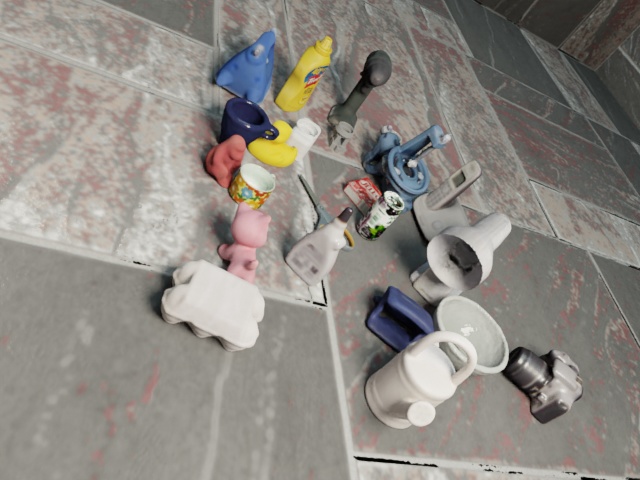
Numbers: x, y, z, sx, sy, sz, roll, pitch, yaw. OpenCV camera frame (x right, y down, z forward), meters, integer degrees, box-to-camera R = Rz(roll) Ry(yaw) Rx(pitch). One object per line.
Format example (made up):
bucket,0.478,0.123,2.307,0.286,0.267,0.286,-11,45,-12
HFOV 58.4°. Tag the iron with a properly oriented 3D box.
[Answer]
iron,-0.141,-0.417,1.301,0.119,0.141,0.258,29,39,-12

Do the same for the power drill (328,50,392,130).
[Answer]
power drill,0.106,-0.364,1.392,0.076,0.208,0.229,30,39,-11

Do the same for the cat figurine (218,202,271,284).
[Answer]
cat figurine,-0.116,0.006,0.924,0.067,0.117,0.127,17,43,-26

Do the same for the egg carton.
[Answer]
egg carton,-0.155,0.097,0.844,0.150,0.069,0.107,27,40,-14

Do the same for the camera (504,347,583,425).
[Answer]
camera,0.441,0.262,1.133,0.137,0.100,0.143,41,38,2

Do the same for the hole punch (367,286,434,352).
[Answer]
hole punch,0.152,0.133,1.036,0.108,0.091,0.101,38,38,-1

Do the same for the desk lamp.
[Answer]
desk lamp,0.274,0.038,1.128,0.118,0.213,0.204,48,39,11

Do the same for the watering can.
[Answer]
watering can,0.163,0.213,0.883,0.101,0.193,0.172,21,42,-21

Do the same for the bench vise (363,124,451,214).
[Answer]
bench vise,0.188,-0.196,1.284,0.122,0.219,0.207,-13,61,-45

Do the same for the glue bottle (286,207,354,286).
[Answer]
glue bottle,0.009,0.004,0.982,0.078,0.173,0.037,45,39,8

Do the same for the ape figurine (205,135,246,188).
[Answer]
ape figurine,-0.168,-0.156,1.062,0.078,0.092,0.076,-22,67,-48

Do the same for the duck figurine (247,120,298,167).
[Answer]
duck figurine,-0.087,-0.205,1.181,0.105,0.086,0.077,21,42,-21

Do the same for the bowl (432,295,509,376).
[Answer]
bowl,0.269,0.192,1.084,0.168,0.074,0.167,22,41,-20

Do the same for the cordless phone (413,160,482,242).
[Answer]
cordless phone,0.303,-0.081,1.291,0.094,0.185,0.147,10,47,-31

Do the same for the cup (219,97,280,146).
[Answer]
cup,-0.147,-0.213,1.133,0.118,0.094,0.091,26,40,-16
